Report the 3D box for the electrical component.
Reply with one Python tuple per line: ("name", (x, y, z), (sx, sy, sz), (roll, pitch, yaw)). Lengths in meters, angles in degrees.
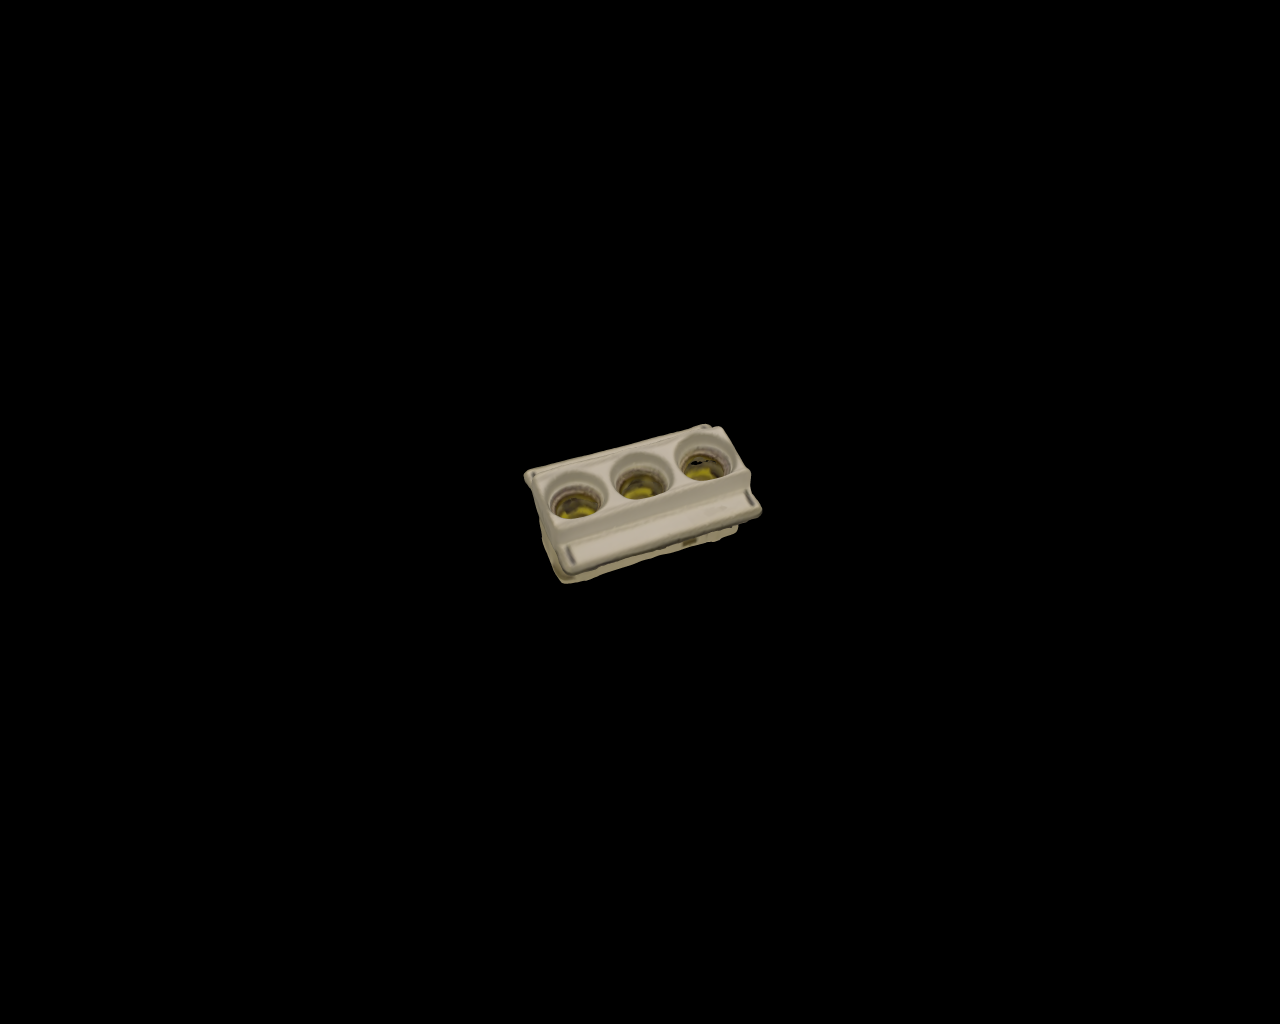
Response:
("electrical component", (0.001, -0.003, 0.650), (0.121, 0.079, 0.063), (-17, -39, -14))
